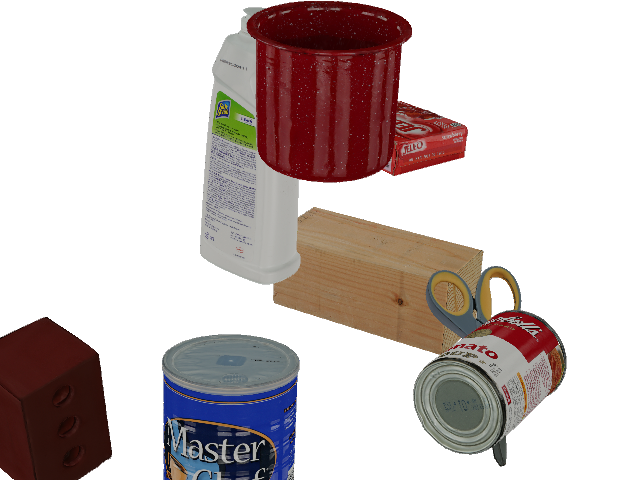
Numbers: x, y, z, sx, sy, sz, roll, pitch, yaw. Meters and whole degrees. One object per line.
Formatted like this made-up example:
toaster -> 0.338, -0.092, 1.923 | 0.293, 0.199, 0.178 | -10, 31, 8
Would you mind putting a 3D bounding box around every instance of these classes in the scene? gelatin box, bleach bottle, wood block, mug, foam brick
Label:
gelatin box -> 0.062, -0.084, 0.856 | 0.073, 0.030, 0.089 | -15, 28, -31
bleach bottle -> -0.060, -0.090, 1.006 | 0.103, 0.251, 0.067 | 22, 30, 29
wood block -> 0.059, 0.040, 1.148 | 0.206, 0.091, 0.090 | 16, 28, 27
mug -> 0.008, -0.091, 0.625 | 0.093, 0.081, 0.117 | 11, 31, 17
foam brick -> -0.155, 0.093, 0.595 | 0.051, 0.078, 0.052 | 27, 42, 36

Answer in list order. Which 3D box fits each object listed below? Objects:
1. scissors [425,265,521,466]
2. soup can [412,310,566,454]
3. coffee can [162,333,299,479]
scissors -> 0.128, 0.096, 0.927 | 0.096, 0.201, 0.016 | 16, -40, 4
soup can -> 0.115, 0.095, 0.722 | 0.069, 0.068, 0.102 | 0, 15, 36
coffee can -> -0.069, 0.155, 0.814 | 0.103, 0.140, 0.103 | 2, 16, -1
